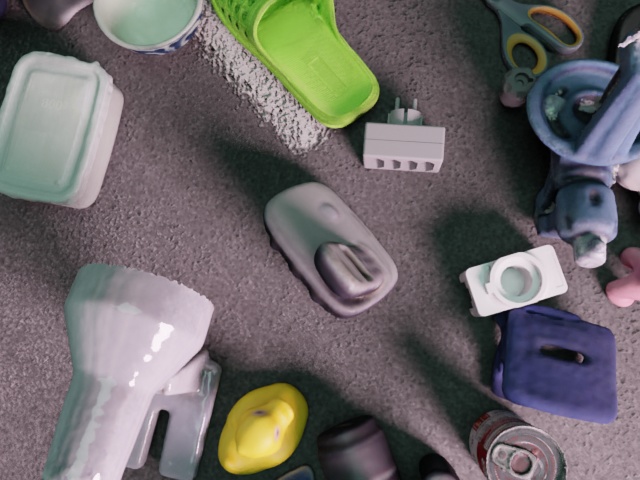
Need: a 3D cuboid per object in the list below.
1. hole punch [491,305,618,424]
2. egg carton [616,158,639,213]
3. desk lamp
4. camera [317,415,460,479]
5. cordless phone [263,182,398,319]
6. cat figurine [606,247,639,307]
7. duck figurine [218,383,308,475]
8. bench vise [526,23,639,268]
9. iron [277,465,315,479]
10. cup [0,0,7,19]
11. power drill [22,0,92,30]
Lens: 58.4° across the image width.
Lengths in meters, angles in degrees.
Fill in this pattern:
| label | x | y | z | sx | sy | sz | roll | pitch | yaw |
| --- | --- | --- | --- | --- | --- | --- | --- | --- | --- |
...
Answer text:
| label | x | y | z | sx | sy | sz | roll | pitch | yaw |
| --- | --- | --- | --- | --- | --- | --- | --- | --- | --- |
| hole punch | 0.223 | 0.116 | 0.550 | 0.108 | 0.091 | 0.101 | 12 | 83 | 7 |
| egg carton | 0.378 | -0.077 | 0.575 | 0.150 | 0.069 | 0.107 | -31 | 80 | 0 |
| desk lamp | -0.161 | 0.132 | 0.519 | 0.118 | 0.213 | 0.203 | 10 | 83 | 7 |
| camera | 0.062 | 0.237 | 0.541 | 0.143 | 0.101 | 0.137 | -21 | 80 | 2 |
| cordless phone | 0.005 | 0.002 | 0.538 | 0.094 | 0.185 | 0.147 | -42 | 80 | -2 |
| cat figurine | 0.356 | 0.047 | 0.534 | 0.127 | 0.118 | 0.067 | 20 | 84 | 8 |
| duck figurine | -0.061 | 0.192 | 0.566 | 0.104 | 0.086 | 0.077 | -43 | 80 | -2 |
| bench vise | 0.262 | -0.088 | 0.511 | 0.121 | 0.220 | 0.207 | -14 | 81 | 3 |
| iron | -0.079 | 0.338 | 0.518 | 0.118 | 0.141 | 0.258 | 26 | 85 | 8 |
| cup | -0.397 | -0.294 | 0.662 | 0.117 | 0.095 | 0.092 | 5 | 82 | 6 |
| power drill | -0.326 | -0.318 | 0.601 | 0.229 | 0.208 | 0.075 | -42 | 80 | -2 |
